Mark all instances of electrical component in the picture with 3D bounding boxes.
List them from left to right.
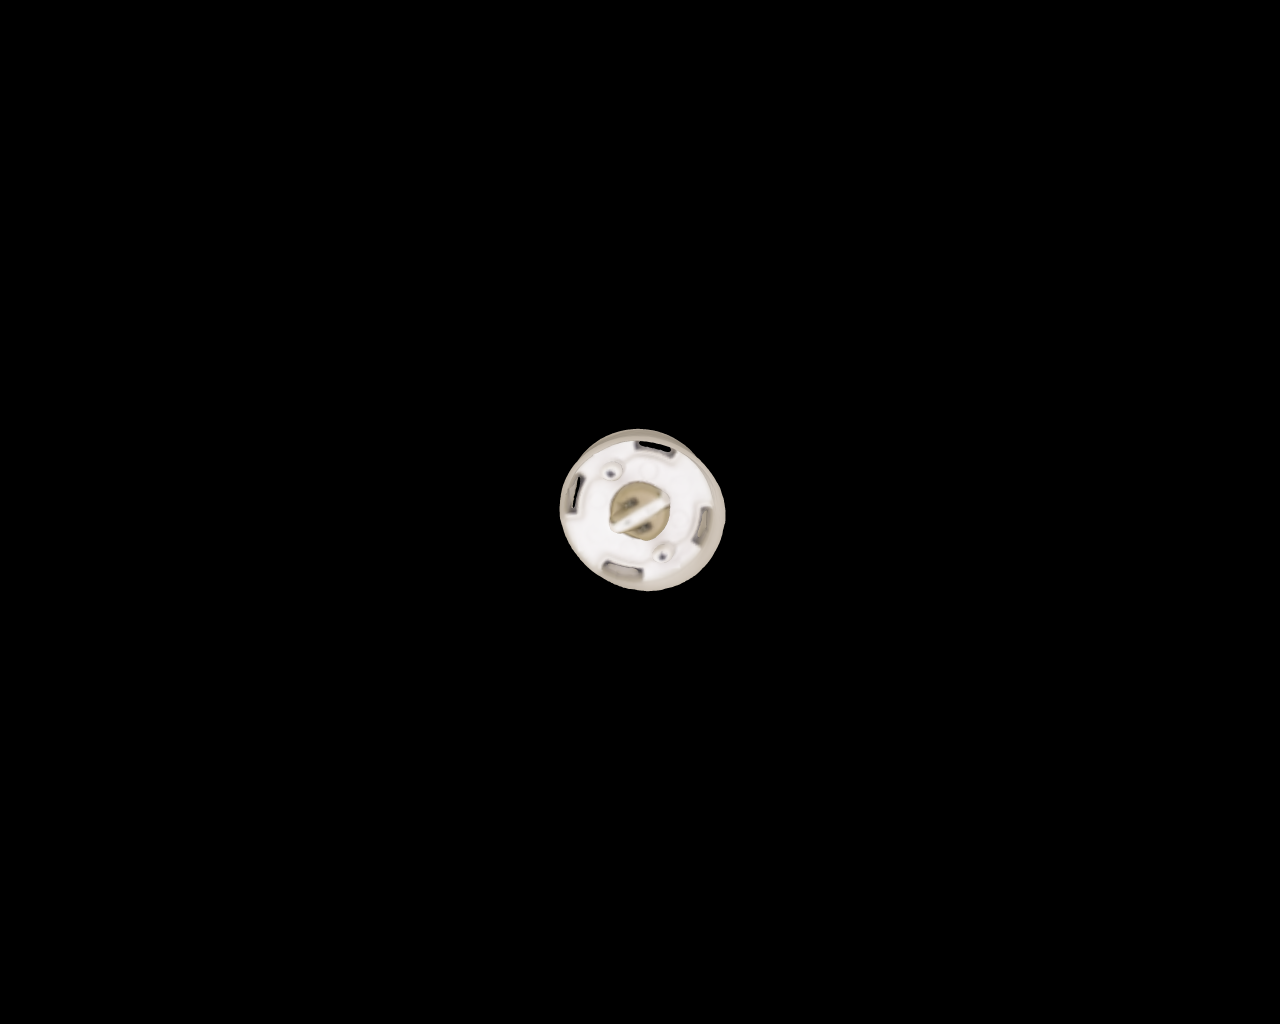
[{"bbox_3d":[0.001,-0.003,0.650,0.099,0.099,0.064,0,16,0],"label":"electrical component"}]
